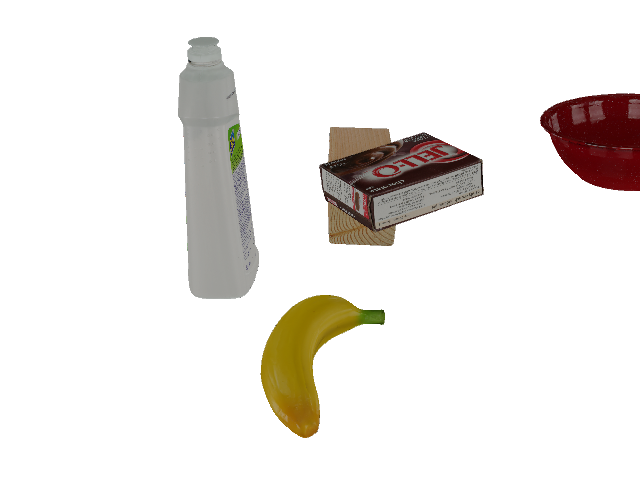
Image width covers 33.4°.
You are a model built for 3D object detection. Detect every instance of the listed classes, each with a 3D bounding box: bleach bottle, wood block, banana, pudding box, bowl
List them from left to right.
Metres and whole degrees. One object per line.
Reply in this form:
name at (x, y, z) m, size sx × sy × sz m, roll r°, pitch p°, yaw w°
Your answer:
bleach bottle at (-0.102, -0.073, 1.031) m, size 0.068 × 0.251 × 0.102 m, roll 0°, pitch 27°, yaw 4°
banana at (-0.007, 0.082, 0.791) m, size 0.070 × 0.037 × 0.197 m, roll 7°, pitch 23°, yaw 17°
wood block at (0.057, -0.081, 1.514) m, size 0.091 × 0.090 × 0.206 m, roll 2°, pitch 28°, yaw -2°
pudding box at (0.069, -0.052, 0.913) m, size 0.113 × 0.039 × 0.090 m, roll -21°, pitch 28°, yaw -21°
bowl at (0.283, -0.087, 0.977) m, size 0.162 × 0.055 × 0.162 m, roll -4°, pitch 24°, yaw 1°
